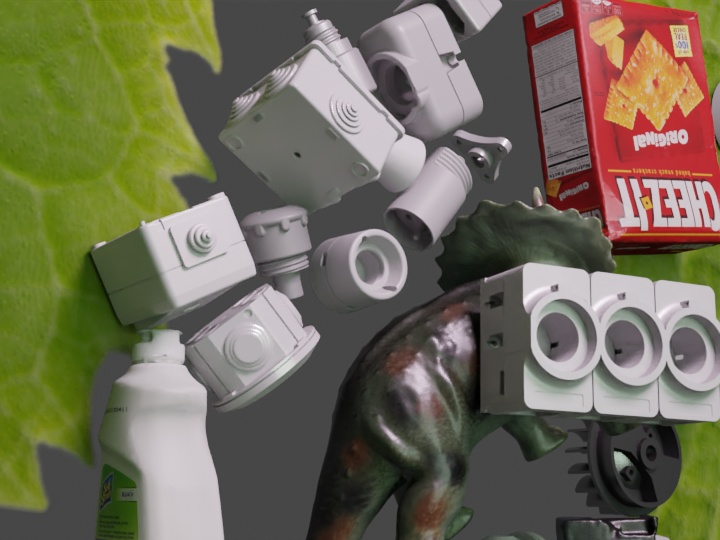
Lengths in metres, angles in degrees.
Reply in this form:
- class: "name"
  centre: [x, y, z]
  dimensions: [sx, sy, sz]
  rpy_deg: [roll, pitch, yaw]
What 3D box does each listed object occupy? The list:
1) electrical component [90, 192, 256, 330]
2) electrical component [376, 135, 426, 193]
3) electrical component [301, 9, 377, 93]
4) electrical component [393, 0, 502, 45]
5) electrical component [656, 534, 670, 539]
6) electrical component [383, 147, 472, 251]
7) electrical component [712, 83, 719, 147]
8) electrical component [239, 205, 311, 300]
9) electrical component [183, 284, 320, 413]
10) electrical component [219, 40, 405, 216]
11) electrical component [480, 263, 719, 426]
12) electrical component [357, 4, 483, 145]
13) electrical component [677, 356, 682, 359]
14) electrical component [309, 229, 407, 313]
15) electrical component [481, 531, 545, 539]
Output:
- class: "electrical component"
  centre: [-0.109, -0.003, 0.648]
  dimensions: [0.062, 0.096, 0.061]
  rpy_deg: [-25, 95, -36]
- class: "electrical component"
  centre: [0.010, -0.089, 0.780]
  dimensions: [0.065, 0.044, 0.044]
  rpy_deg: [28, 65, -34]
- class: "electrical component"
  centre: [-0.019, -0.151, 0.779]
  dimensions: [0.040, 0.040, 0.078]
  rpy_deg: [-33, 99, -36]
- class: "electrical component"
  centre: [0.078, -0.214, 0.845]
  dimensions: [0.047, 0.066, 0.076]
  rpy_deg: [50, 57, -16]
- class: "electrical component"
  centre: [0.248, 0.258, 0.872]
  dimensions: [0.057, 0.058, 0.078]
  rpy_deg: [19, 69, -28]
- class: "electrical component"
  centre: [0.056, -0.057, 0.810]
  dimensions: [0.043, 0.043, 0.081]
  rpy_deg: [48, 57, -18]
- class: "electrical component"
  centre: [0.409, -0.151, 1.071]
  dimensions: [0.108, 0.060, 0.108]
  rpy_deg: [8, 75, -34]
- class: "electrical component"
  centre: [-0.053, -0.011, 0.723]
  dimensions: [0.048, 0.048, 0.062]
  rpy_deg: [-18, 99, -37]
- class: "electrical component"
  centre: [-0.070, 0.049, 0.677]
  dimensions: [0.080, 0.080, 0.051]
  rpy_deg: [-41, 99, -34]
- class: "electrical component"
  centre: [-0.034, -0.091, 0.721]
  dimensions: [0.100, 0.100, 0.048]
  rpy_deg: [44, 46, -20]
- class: "electrical component"
  centre: [0.158, 0.051, 0.698]
  dimensions: [0.150, 0.062, 0.089]
  rpy_deg: [7, 76, -23]
- class: "electrical component"
  centre: [0.042, -0.145, 0.813]
  dimensions: [0.059, 0.054, 0.095]
  rpy_deg: [-30, 98, -36]
- class: "electrical component"
  centre: [0.270, 0.071, 0.922]
  dimensions: [0.077, 0.066, 0.047]
  rpy_deg: [9, 75, -34]
- class: "electrical component"
  centre: [0.000, 0.000, 0.756]
  dimensions: [0.055, 0.047, 0.055]
  rpy_deg: [8, 75, -34]
- class: "electrical component"
  centre: [0.104, 0.227, 0.763]
  dimensions: [0.051, 0.080, 0.080]
  rpy_deg: [6, 77, -29]
